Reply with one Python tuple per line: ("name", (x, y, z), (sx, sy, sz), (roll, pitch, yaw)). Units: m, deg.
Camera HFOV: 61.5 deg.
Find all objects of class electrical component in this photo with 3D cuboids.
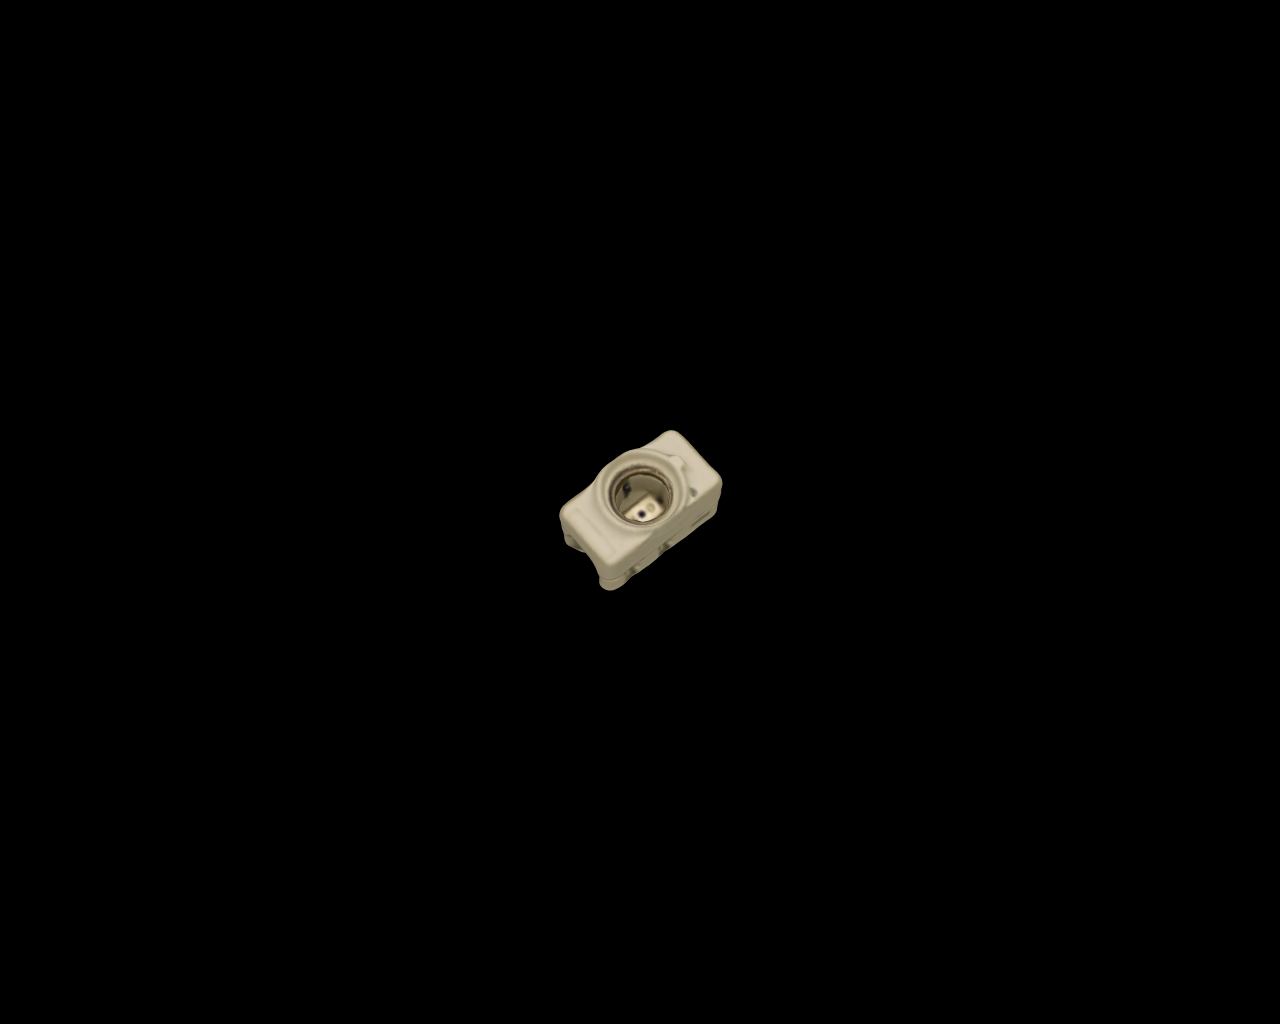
("electrical component", (0.001, -0.003, 0.650), (0.089, 0.050, 0.055), (-37, -19, -15))
